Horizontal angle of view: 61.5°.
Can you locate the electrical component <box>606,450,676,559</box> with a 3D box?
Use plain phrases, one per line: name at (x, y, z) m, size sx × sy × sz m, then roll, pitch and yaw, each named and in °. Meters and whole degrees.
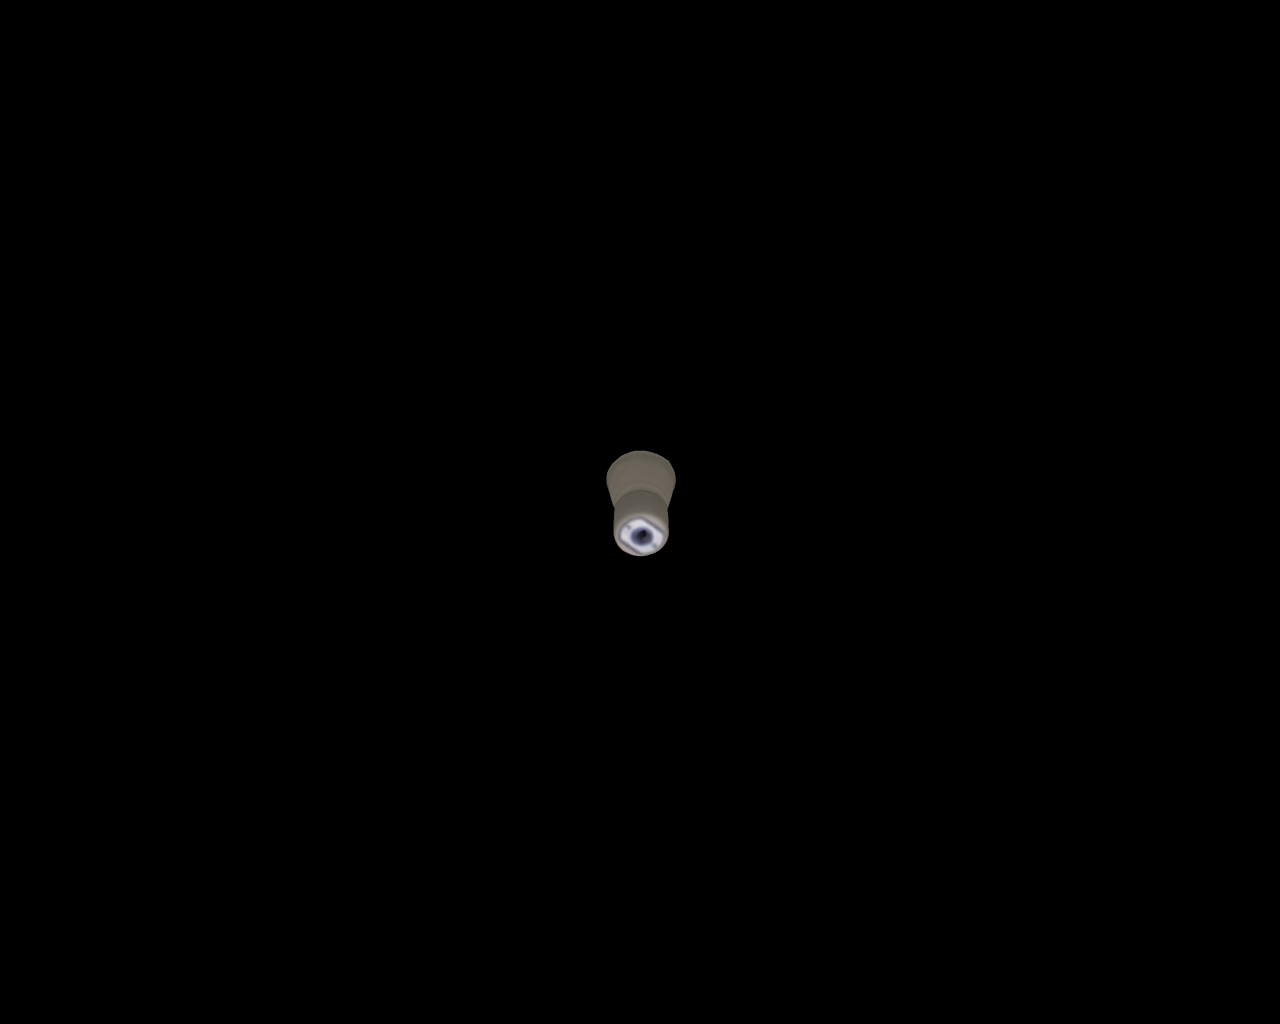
electrical component at (0.001, -0.003, 0.650) m, size 0.044 × 0.044 × 0.065 m, roll 0°, pitch 35°, yaw 0°
